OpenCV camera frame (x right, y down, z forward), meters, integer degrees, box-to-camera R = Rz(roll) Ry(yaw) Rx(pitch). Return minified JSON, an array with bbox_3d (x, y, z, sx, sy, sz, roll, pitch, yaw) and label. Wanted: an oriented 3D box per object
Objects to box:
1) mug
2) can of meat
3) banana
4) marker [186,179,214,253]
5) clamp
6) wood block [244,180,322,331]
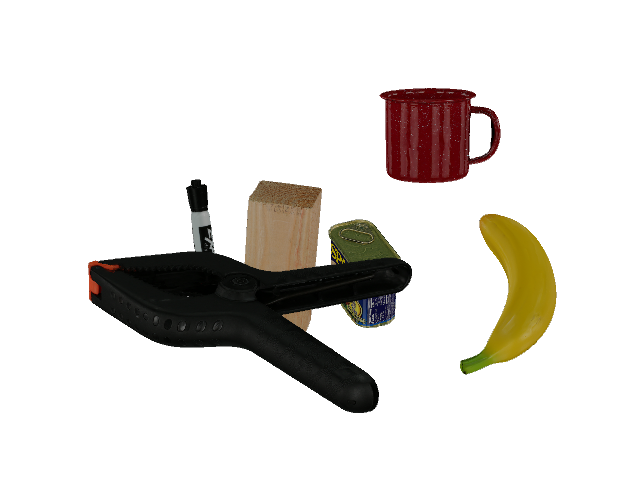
[{"bbox_3d":[0.117,-0.103,1.041,0.117,0.081,0.093,2,15,10],"label":"mug"},{"bbox_3d":[0.048,0.039,1.223,0.057,0.084,0.102,-14,38,-18],"label":"can of meat"},{"bbox_3d":[0.156,0.034,0.865,0.070,0.037,0.197,3,36,12],"label":"banana"},{"bbox_3d":[-0.107,0.004,0.977,0.020,0.121,0.020,-6,11,1],"label":"marker"},{"bbox_3d":[-0.044,0.038,0.684,0.210,0.036,0.164,12,26,15],"label":"clamp"},{"bbox_3d":[-0.056,0.031,1.493,0.090,0.206,0.090,8,22,6],"label":"wood block"}]
